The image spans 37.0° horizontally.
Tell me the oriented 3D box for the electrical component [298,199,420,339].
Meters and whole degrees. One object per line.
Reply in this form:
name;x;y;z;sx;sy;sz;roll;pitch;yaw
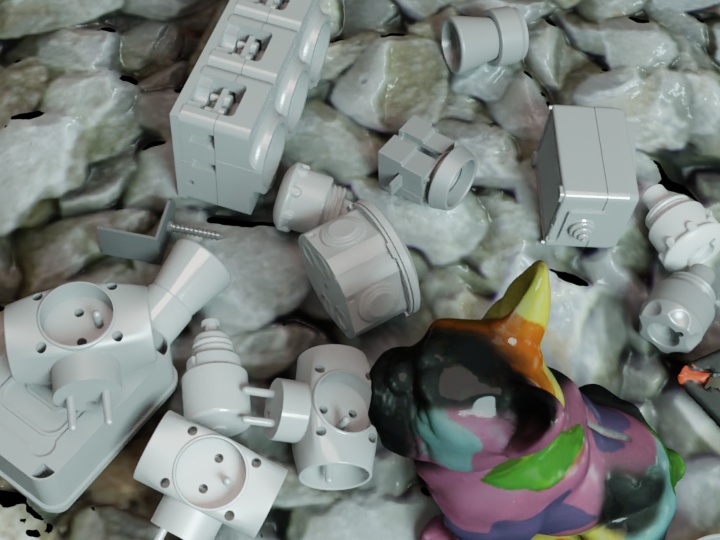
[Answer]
electrical component;0.000;0.000;0.684;0.051;0.080;0.080;-27;64;-14

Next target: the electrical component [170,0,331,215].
electrical component;-0.072;-0.125;0.749;0.062;0.089;0.150;17;58;5

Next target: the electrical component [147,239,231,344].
electrical component;-0.119;0.018;0.684;0.044;0.044;0.065;31;65;14

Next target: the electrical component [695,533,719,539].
electrical component;0.199;0.194;0.579;0.099;0.064;0.099;7;50;-9

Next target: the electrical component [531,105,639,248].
electrical component;0.159;-0.059;0.745;0.061;0.061;0.096;2;58;-4

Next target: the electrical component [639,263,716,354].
electrical component;0.214;0.022;0.710;0.043;0.043;0.062;33;59;15

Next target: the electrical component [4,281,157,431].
electrical component;-0.150;0.050;0.588;0.077;0.044;0.079;-8;59;-10

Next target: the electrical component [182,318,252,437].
electrical component;-0.089;0.066;0.656;0.040;0.040;0.078;-4;58;-8

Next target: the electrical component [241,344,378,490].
electrical component;-0.032;0.085;0.640;0.079;0.044;0.077;11;55;-20

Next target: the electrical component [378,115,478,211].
electrical component;0.048;-0.072;0.754;0.055;0.048;0.066;30;59;22

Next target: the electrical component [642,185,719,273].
electrical component;0.219;-0.032;0.746;0.048;0.048;0.062;-17;54;-15

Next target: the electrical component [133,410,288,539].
electrical component;-0.093;0.132;0.609;0.077;0.044;0.079;27;76;-1

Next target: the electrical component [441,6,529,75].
electrical component;0.095;-0.176;0.824;0.055;0.045;0.045;-13;60;-14

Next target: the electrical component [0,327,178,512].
electrical component;-0.170;0.075;0.632;0.078;0.057;0.113;32;60;15

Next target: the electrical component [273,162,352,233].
electrical component;-0.026;-0.043;0.729;0.062;0.048;0.048;18;58;-2
